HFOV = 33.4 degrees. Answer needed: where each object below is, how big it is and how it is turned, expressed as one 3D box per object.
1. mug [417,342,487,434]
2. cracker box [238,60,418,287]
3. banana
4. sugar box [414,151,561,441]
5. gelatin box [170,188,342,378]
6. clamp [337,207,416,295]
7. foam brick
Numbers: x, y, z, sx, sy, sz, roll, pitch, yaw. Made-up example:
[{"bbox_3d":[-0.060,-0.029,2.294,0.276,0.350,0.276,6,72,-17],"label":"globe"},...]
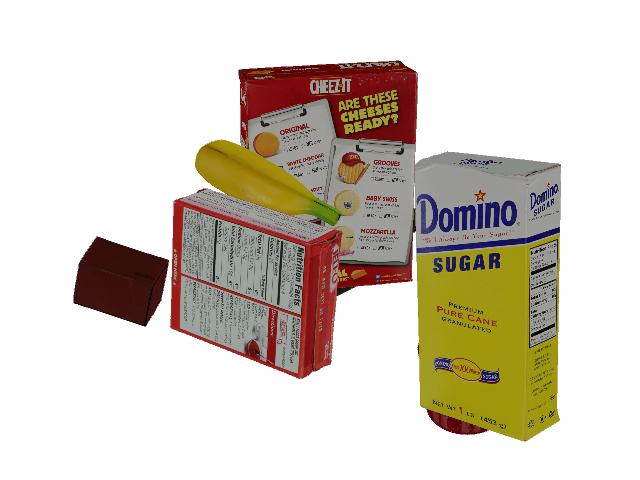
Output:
[{"bbox_3d":[0.150,0.133,1.077,0.093,0.081,0.117,9,35,22],"label":"mug"},{"bbox_3d":[0.006,-0.061,1.037,0.164,0.214,0.072,-5,21,-11],"label":"cracker box"},{"bbox_3d":[-0.060,-0.048,0.817,0.069,0.037,0.198,40,-5,-32],"label":"banana"},{"bbox_3d":[0.109,0.034,0.702,0.048,0.176,0.094,-19,21,-41],"label":"sugar box"},{"bbox_3d":[-0.034,0.020,0.539,0.089,0.073,0.030,17,25,30],"label":"gelatin box"},{"bbox_3d":[0.048,0.009,1.223,0.120,0.039,0.171,-6,35,29],"label":"clamp"},{"bbox_3d":[-0.196,0.040,1.051,0.078,0.051,0.053,19,32,2],"label":"foam brick"}]
